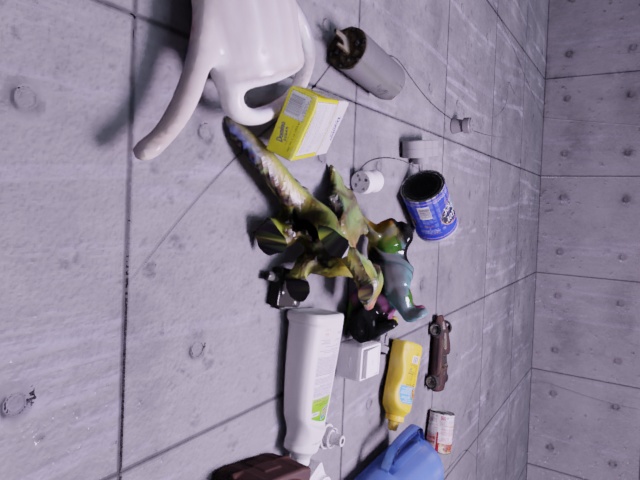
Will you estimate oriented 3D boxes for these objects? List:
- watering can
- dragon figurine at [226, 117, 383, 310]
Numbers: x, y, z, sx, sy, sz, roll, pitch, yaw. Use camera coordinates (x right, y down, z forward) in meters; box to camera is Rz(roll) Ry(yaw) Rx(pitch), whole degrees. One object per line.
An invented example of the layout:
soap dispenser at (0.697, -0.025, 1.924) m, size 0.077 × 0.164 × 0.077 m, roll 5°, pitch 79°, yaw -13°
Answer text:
watering can at (-0.104, -0.238, 0.608) m, size 0.354 × 0.104 × 0.220 m, roll -43°, pitch 130°, yaw -49°
dragon figurine at (0.003, -0.041, 0.824) m, size 0.405 × 0.121 × 0.247 m, roll 62°, pitch 23°, yaw -17°
